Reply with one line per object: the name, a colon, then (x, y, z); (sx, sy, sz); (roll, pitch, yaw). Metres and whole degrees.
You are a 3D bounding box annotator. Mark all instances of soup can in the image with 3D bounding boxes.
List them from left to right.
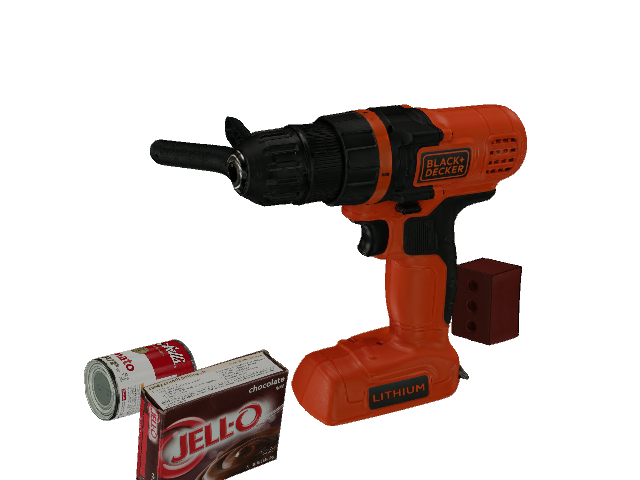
soup can: (-0.192, 0.149, 1.139); (0.102, 0.068, 0.069); (-10, 7, -41)

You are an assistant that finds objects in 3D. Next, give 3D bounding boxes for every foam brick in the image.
foam brick: (0.172, 0.063, 1.108); (0.051, 0.078, 0.053); (-14, 20, -42)

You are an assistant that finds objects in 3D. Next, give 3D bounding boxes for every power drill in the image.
power drill: (0.029, 0.013, 0.619); (0.184, 0.188, 0.057); (-8, 30, -26)

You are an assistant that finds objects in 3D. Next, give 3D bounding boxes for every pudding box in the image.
pudding box: (-0.082, 0.140, 0.810); (0.113, 0.090, 0.039); (-16, 38, -36)

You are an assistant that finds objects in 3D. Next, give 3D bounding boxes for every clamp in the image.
clamp: (-0.083, -0.079, 1.052); (0.120, 0.039, 0.172); (-25, 36, -34)
